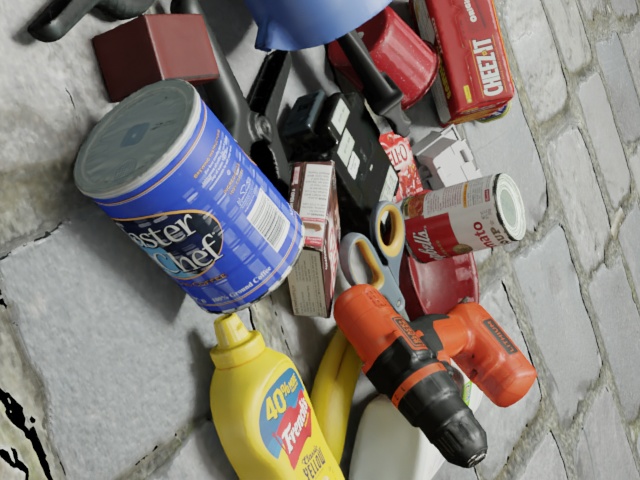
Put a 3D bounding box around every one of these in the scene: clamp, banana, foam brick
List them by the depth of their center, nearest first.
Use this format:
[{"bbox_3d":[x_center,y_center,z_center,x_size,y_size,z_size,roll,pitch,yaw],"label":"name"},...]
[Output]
[{"bbox_3d":[-0.165,-0.209,0.767,0.171,0.039,0.120,-37,122,-64],"label":"clamp"},{"bbox_3d":[-0.122,-0.136,0.798,0.078,0.053,0.051,-23,97,-61],"label":"foam brick"},{"bbox_3d":[-0.057,-0.094,0.904,0.164,0.036,0.210,3,74,-61],"label":"clamp"},{"bbox_3d":[0.019,0.124,0.940,0.069,0.037,0.197,82,21,-45],"label":"banana"}]

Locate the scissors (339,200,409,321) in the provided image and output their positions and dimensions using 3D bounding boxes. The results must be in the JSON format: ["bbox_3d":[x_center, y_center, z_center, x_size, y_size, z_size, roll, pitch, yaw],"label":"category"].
[{"bbox_3d":[0.074,0.038,0.998,0.201,0.016,0.096,46,63,-49],"label":"scissors"}]

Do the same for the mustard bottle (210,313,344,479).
[{"bbox_3d":[-0.037,0.144,0.809,0.096,0.058,0.191,-41,112,-58],"label":"mustard bottle"}]

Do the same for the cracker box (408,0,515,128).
[{"bbox_3d":[0.156,-0.219,1.198,0.213,0.072,0.164,-38,113,-88],"label":"cracker box"}]

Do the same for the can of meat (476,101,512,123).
[{"bbox_3d":[0.194,-0.205,1.356,0.083,0.058,0.102,3,74,-56],"label":"can of meat"}]

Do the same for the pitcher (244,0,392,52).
[{"bbox_3d":[-0.033,-0.288,0.866,0.242,0.145,0.149,59,19,-27],"label":"pitcher"}]

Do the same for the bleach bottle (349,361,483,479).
[{"bbox_3d":[0.108,0.172,1.029,0.250,0.068,0.102,-15,117,-66],"label":"bleach bottle"}]

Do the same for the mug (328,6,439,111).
[{"bbox_3d":[0.058,-0.196,1.104,0.081,0.093,0.117,36,17,-41],"label":"mug"}]

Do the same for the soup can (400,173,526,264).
[{"bbox_3d":[0.136,-0.020,1.016,0.068,0.102,0.068,30,53,-50],"label":"soup can"}]

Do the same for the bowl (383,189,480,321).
[{"bbox_3d":[0.106,0.032,1.101,0.161,0.055,0.162,32,51,-50],"label":"bowl"}]

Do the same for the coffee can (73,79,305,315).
[{"bbox_3d":[-0.089,-0.028,0.753,0.140,0.103,0.102,50,38,-37],"label":"coffee can"}]

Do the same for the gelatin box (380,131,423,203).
[{"bbox_3d":[0.071,-0.075,1.116,0.089,0.030,0.073,-23,97,-60],"label":"gelatin box"}]

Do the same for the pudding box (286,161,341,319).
[{"bbox_3d":[-0.006,0.001,0.902,0.113,0.039,0.090,79,14,-56],"label":"pudding box"}]

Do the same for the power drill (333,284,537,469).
[{"bbox_3d":[0.115,0.114,0.934,0.187,0.057,0.184,7,40,-54],"label":"power drill"}]
